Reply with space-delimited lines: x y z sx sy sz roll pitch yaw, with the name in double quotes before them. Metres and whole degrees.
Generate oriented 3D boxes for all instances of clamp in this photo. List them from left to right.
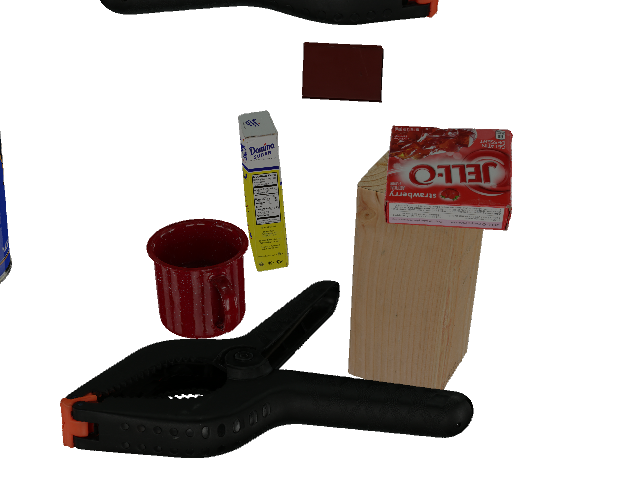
"clamp" -0.042 0.075 0.601 0.209 0.036 0.165 -7 25 -19
"clamp" -0.027 -0.136 0.549 0.171 0.039 0.120 12 42 15

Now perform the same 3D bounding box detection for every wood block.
"wood block" 0.085 0.029 0.947 0.091 0.206 0.090 17 37 21

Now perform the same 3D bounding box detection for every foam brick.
"foam brick" 0.021 -0.162 1.023 0.078 0.051 0.053 3 14 1

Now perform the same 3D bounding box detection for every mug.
"mug" -0.105 0.042 0.983 0.093 0.081 0.117 -18 35 -27

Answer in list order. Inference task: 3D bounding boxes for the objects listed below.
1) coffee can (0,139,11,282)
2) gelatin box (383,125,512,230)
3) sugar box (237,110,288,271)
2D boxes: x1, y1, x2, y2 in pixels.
"coffee can" -0.223 -0.046 0.573 0.103 0.140 0.103 3 26 -2
"gelatin box" 0.092 -0.046 0.766 0.089 0.073 0.030 3 -37 7
"sugar box" -0.071 -0.061 1.307 0.048 0.176 0.093 -10 25 -6
